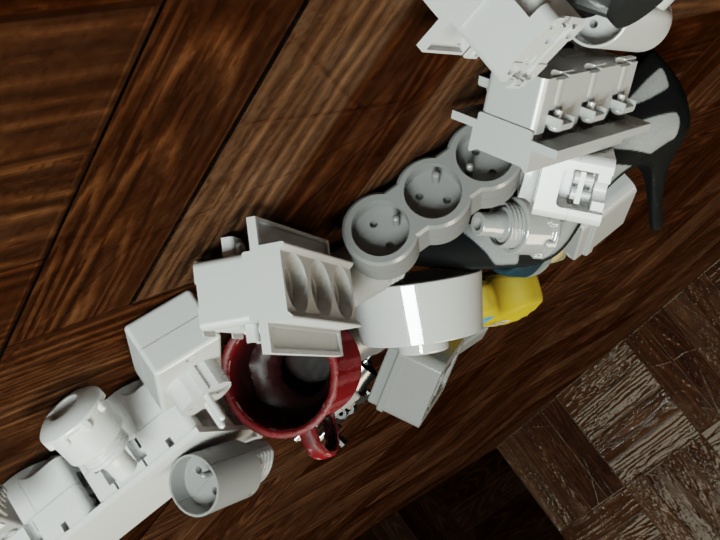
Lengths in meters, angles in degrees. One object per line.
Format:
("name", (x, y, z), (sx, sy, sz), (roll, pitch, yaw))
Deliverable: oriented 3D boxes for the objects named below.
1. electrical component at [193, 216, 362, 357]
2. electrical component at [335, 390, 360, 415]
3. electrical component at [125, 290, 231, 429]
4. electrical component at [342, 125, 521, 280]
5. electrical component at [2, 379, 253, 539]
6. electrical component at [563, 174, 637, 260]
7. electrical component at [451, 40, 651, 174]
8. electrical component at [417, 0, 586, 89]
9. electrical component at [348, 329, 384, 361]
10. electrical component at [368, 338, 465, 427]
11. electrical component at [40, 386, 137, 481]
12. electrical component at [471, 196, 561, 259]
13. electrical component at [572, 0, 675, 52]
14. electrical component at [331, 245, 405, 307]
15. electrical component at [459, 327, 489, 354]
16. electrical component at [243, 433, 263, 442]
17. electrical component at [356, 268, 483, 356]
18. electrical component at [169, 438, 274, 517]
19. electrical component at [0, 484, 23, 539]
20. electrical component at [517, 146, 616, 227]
("electrical component", (-0.050, 0.016, 0.668), (0.063, 0.078, 0.121), (-10, 172, 17))
("electrical component", (-0.051, 0.104, 0.930), (0.077, 0.065, 0.047), (-36, 164, -2))
("electrical component", (-0.108, 0.068, 0.685), (0.047, 0.075, 0.083), (-32, 164, -18))
("electrical component", (0.052, -0.043, 0.752), (0.138, 0.052, 0.073), (-35, 165, -5))
("electrical component", (-0.182, 0.150, 0.791), (0.186, 0.060, 0.105), (-39, 164, 8))
("electrical component", (0.190, -0.064, 0.945), (0.057, 0.078, 0.113), (-39, 165, -4))
("electrical component", (0.129, -0.109, 0.694), (0.121, 0.079, 0.063), (-20, 128, -46))
("electrical component", (0.072, -0.128, 0.530), (0.081, 0.063, 0.042), (-46, 161, 31))
("electrical component", (0.008, 0.052, 0.946), (0.077, 0.044, 0.079), (-33, 164, -10))
("electrical component", (0.059, 0.099, 1.087), (0.078, 0.057, 0.113), (-69, 169, 20))
("electrical component", (-0.168, 0.108, 0.684), (0.048, 0.062, 0.048), (-31, -156, 16))
("electrical component", (0.111, -0.032, 0.782), (0.062, 0.048, 0.048), (1, 146, -27))
("electrical component", (0.172, -0.170, 0.661), (0.079, 0.043, 0.077), (-46, 162, 30))
("electrical component", (0.000, 0.000, 0.783), (0.081, 0.043, 0.043), (-30, 163, -24))
("electrical component", (0.095, 0.065, 1.171), (0.083, 0.047, 0.075), (-32, 164, -17))
("electrical component", (-0.104, 0.130, 0.872), (0.083, 0.075, 0.047), (-40, 164, 11))
("electrical component", (0.047, 0.035, 0.861), (0.108, 0.060, 0.108), (-8, -175, 1))
("electrical component", (-0.093, 0.144, 0.767), (0.043, 0.043, 0.081), (-44, 163, 25))
("electrical component", (-0.265, 0.159, 0.662), (0.100, 0.048, 0.099), (-33, 164, -11))
("electrical component", (0.144, -0.073, 0.762), (0.089, 0.056, 0.050), (-73, 173, -65))
